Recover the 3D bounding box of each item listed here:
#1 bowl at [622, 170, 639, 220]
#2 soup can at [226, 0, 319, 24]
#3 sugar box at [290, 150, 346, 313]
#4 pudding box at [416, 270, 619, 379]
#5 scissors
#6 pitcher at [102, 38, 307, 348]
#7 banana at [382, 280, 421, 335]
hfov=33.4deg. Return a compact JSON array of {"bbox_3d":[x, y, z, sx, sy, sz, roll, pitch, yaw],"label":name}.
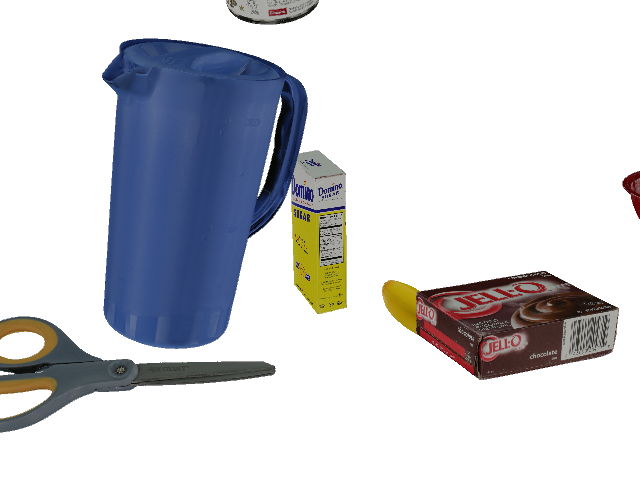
[{"bbox_3d":[0.370,-0.025,1.021,0.162,0.055,0.162,0,19,0],"label":"bowl"},{"bbox_3d":[-0.035,-0.205,0.714,0.068,0.102,0.068,-2,42,2],"label":"soup can"},{"bbox_3d":[-0.003,-0.011,1.286,0.048,0.176,0.093,-12,25,-17],"label":"sugar box"},{"bbox_3d":[0.136,0.057,0.749,0.113,0.039,0.090,-6,19,-22],"label":"pudding box"},{"bbox_3d":[-0.137,0.073,0.684,0.201,0.016,0.096,-13,45,-8],"label":"scissors"},{"bbox_3d":[-0.104,-0.039,0.889,0.149,0.243,0.145,12,20,3],"label":"pitcher"},{"bbox_3d":[0.125,0.077,0.955,0.198,0.037,0.069,18,14,33],"label":"banana"}]
